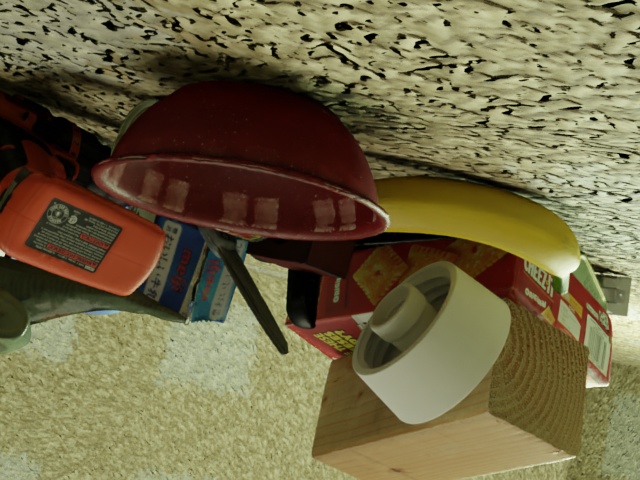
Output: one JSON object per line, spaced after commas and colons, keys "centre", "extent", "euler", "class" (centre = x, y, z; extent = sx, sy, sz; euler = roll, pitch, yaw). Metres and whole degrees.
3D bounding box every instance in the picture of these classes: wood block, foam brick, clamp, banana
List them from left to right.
{"centre": [-0.006, -0.018, 0.723], "extent": [0.053, 0.078, 0.051], "euler": [9, 171, 37], "class": "foam brick"}
{"centre": [-0.005, 0.001, 0.820], "extent": [0.164, 0.036, 0.210], "euler": [-31, -151, -30], "class": "clamp"}
{"centre": [0.094, 0.126, 0.816], "extent": [0.090, 0.090, 0.207], "euler": [29, 147, -25], "class": "wood block"}
{"centre": [0.094, -0.008, 0.684], "extent": [0.197, 0.070, 0.037], "euler": [17, -144, -17], "class": "banana"}

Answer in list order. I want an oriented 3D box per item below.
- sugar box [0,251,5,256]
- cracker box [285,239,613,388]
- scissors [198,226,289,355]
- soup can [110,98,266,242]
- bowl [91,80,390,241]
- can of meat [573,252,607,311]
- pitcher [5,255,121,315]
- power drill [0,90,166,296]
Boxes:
{"centre": [-0.339, -0.036, 0.875], "extent": [0.093, 0.048, 0.176], "euler": [1, 149, 20], "class": "sugar box"}
{"centre": [0.106, 0.065, 0.873], "extent": [0.214, 0.072, 0.164], "euler": [-12, 142, 38], "class": "cracker box"}
{"centre": [-0.062, -0.007, 0.741], "extent": [0.202, 0.016, 0.096], "euler": [50, -153, 15], "class": "scissors"}
{"centre": [-0.074, -0.043, 0.678], "extent": [0.102, 0.068, 0.069], "euler": [18, 173, -41], "class": "soup can"}
{"centre": [-0.038, -0.044, 0.575], "extent": [0.162, 0.055, 0.162], "euler": [9, 169, 2], "class": "bowl"}
{"centre": [0.197, 0.050, 0.939], "extent": [0.084, 0.057, 0.102], "euler": [6, 145, 39], "class": "can of meat"}
{"centre": [-0.218, 0.008, 1.124], "extent": [0.242, 0.149, 0.145], "euler": [17, 177, -8], "class": "pitcher"}
{"centre": [-0.172, -0.036, 0.720], "extent": [0.184, 0.057, 0.188], "euler": [24, -168, -38], "class": "power drill"}
